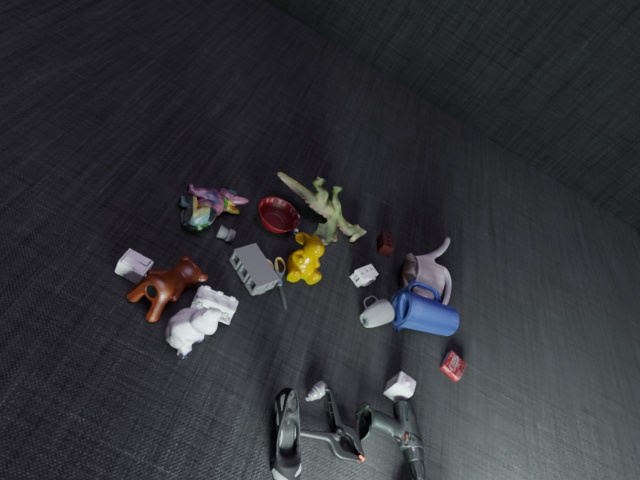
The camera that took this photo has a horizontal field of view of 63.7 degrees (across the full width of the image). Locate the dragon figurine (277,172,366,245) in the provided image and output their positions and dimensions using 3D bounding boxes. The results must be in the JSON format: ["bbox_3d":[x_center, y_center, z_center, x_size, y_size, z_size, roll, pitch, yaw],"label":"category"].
[{"bbox_3d":[0.006,-0.098,1.952,0.408,0.120,0.248,17,51,-31],"label":"dragon figurine"}]

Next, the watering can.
[{"bbox_3d":[0.422,0.115,2.024,0.223,0.102,0.355,22,59,-18],"label":"watering can"}]

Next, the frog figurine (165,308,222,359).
[{"bbox_3d":[-0.339,0.222,1.376,0.139,0.156,0.124,-23,65,-45],"label":"frog figurine"}]
